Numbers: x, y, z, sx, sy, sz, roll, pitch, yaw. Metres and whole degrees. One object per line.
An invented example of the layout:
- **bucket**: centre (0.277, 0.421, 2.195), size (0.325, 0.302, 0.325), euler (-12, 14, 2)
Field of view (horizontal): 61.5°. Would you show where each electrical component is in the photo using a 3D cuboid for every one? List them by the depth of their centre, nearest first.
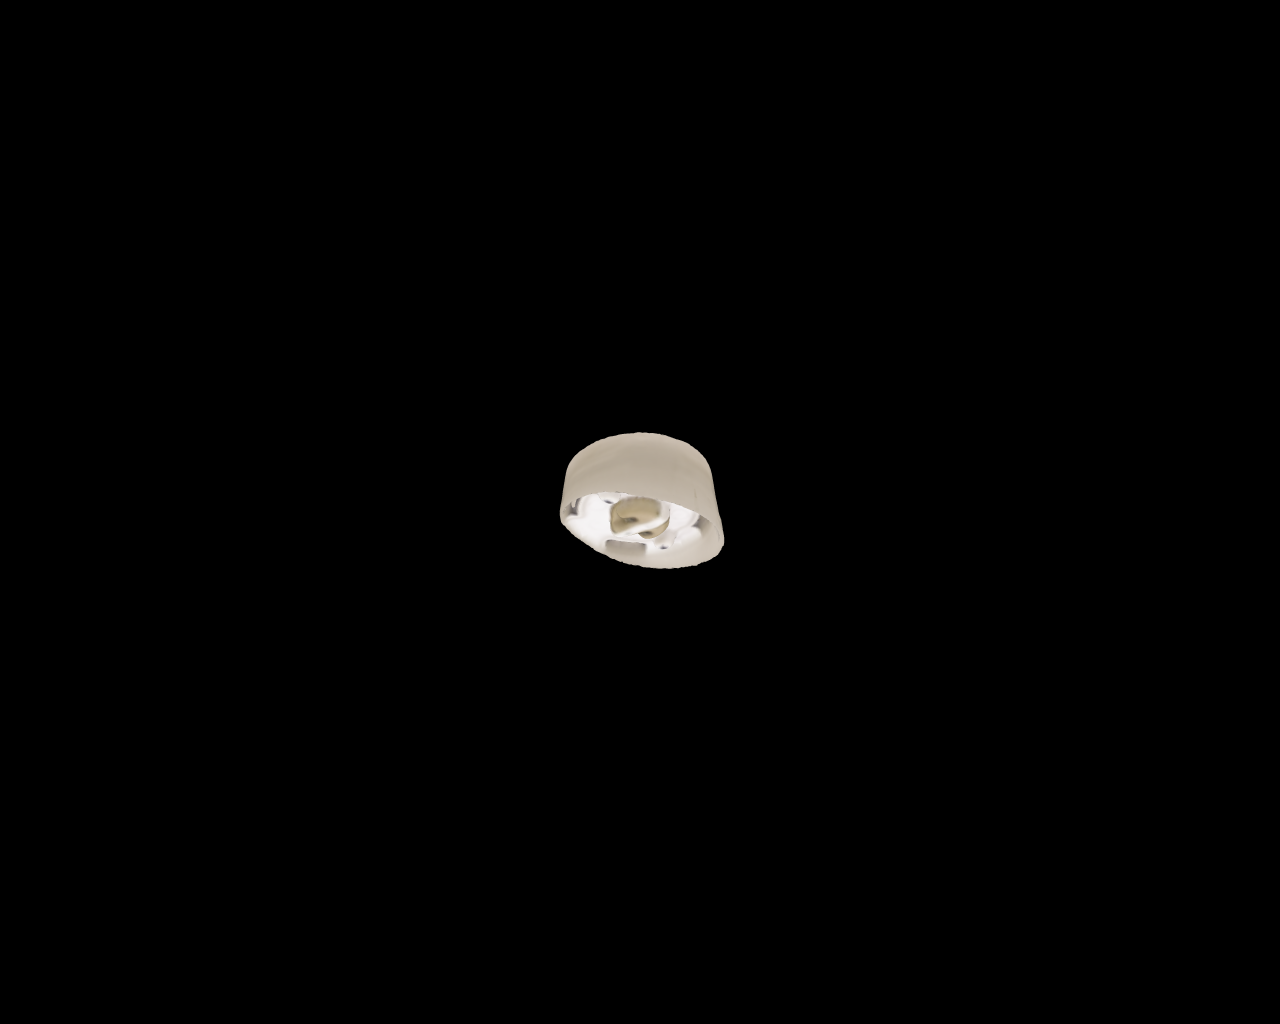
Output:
- **electrical component**: centre (0.001, -0.003, 0.650), size (0.099, 0.064, 0.099), euler (0, -34, 0)
